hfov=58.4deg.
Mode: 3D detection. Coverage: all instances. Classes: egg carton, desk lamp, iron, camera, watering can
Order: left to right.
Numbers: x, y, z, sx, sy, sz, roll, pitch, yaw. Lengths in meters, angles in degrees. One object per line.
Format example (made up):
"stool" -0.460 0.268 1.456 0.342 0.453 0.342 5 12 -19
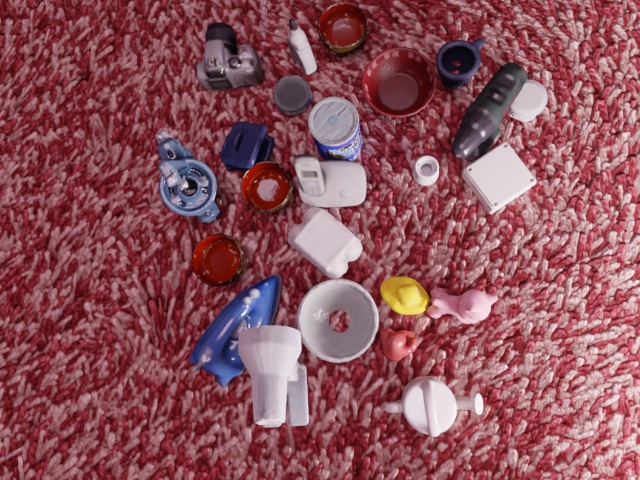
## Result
"camera" -0.210 -0.424 1.295 0.143 0.101 0.137 -5 80 6
"iron" -0.169 0.170 1.169 0.118 0.141 0.258 33 86 11
"desk lamp" -0.084 0.269 1.106 0.118 0.213 0.203 -6 80 6
"egg carton" 0.011 0.004 1.213 0.150 0.069 0.107 39 87 11
"watering can" 0.212 0.309 1.075 0.173 0.194 0.101 -27 78 2

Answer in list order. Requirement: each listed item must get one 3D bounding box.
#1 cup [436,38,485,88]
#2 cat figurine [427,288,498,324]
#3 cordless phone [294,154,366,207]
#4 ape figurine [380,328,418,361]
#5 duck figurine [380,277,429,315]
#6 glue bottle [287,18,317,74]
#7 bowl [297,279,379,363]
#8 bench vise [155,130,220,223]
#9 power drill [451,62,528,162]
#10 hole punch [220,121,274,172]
"cup" 0.301 -0.377 1.230 0.118 0.095 0.091 -41 78 -1
"cat figurine" 0.281 0.129 1.136 0.127 0.118 0.067 7 81 8
"cordless phone" 0.019 -0.131 1.176 0.147 0.185 0.094 -3 80 6
"ape figurine" 0.154 0.207 1.151 0.077 0.092 0.076 37 86 11
"duck figurine" 0.173 0.111 1.168 0.104 0.086 0.077 24 84 10
"glue bottle" -0.046 -0.428 1.239 0.037 0.173 0.078 -34 78 0
"bowl" 0.038 0.166 1.180 0.167 0.075 0.167 -1 80 7
"bench vise" -0.307 -0.139 1.197 0.207 0.220 0.121 42 88 12
"power drill" 0.325 -0.232 1.145 0.075 0.208 0.230 32 86 11
"hole punch" -0.166 -0.204 1.257 0.101 0.091 0.109 18 83 9
